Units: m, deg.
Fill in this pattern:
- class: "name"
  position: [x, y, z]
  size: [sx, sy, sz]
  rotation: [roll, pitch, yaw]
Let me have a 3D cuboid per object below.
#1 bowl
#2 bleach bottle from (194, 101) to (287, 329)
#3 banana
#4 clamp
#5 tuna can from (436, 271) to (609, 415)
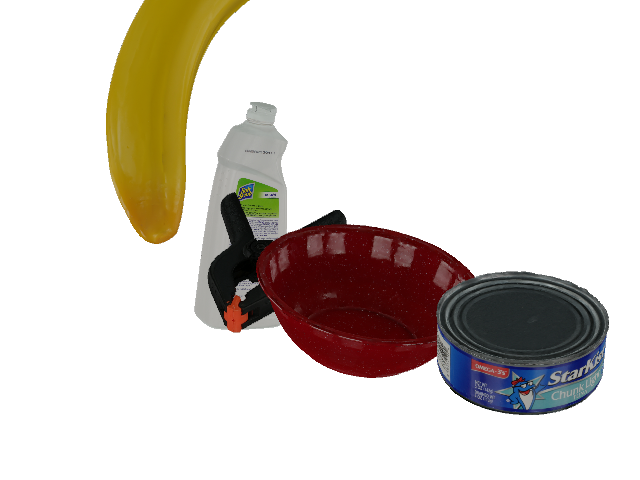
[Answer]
- class: "bowl"
  position: [0.032, 0.049, 0.762]
  size: [0.162, 0.055, 0.162]
  rotation: [6, 28, -3]
- class: "bleach bottle"
  position: [-0.076, -0.028, 1.188]
  size: [0.102, 0.251, 0.068]
  rotation: [0, 19, -32]
- class: "banana"
  position: [-0.059, -0.089, 0.503]
  size: [0.070, 0.197, 0.037]
  rotation: [19, -29, 12]
- class: "clamp"
  position: [-0.060, 0.013, 0.952]
  size: [0.120, 0.039, 0.171]
  rotation: [11, 37, 21]
- class: "tuna can"
  position: [0.102, 0.051, 0.545]
  size: [0.086, 0.034, 0.086]
  rotation: [-2, 28, 1]
